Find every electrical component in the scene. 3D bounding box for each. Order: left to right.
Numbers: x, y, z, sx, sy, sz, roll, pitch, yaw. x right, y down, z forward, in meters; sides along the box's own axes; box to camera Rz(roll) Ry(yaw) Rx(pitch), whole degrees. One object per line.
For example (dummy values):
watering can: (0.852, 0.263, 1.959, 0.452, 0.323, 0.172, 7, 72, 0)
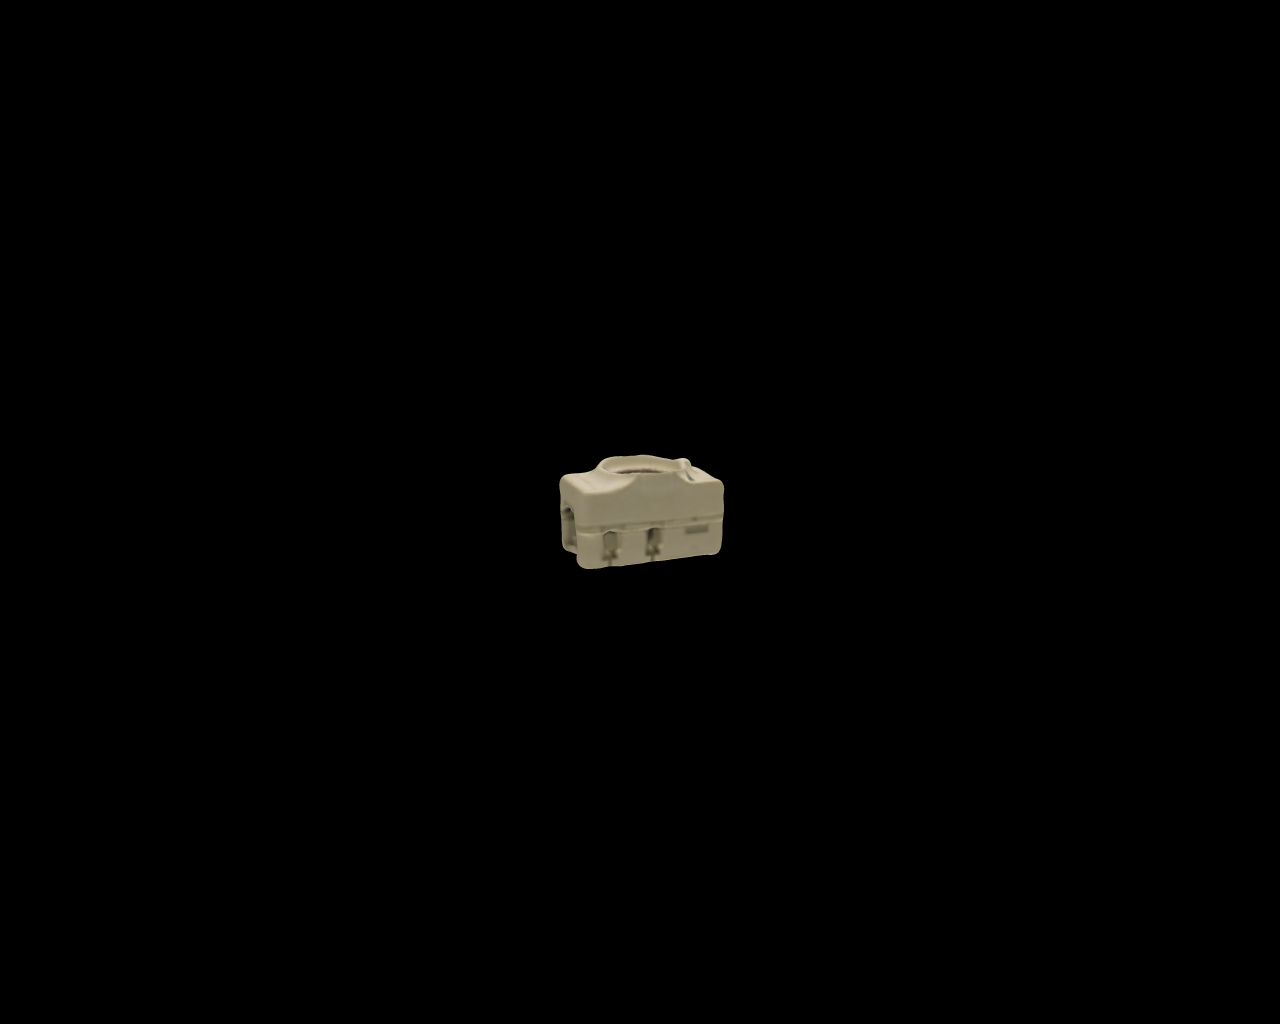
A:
electrical component: (0.001, -0.003, 0.650, 0.090, 0.055, 0.050, -5, 16, -18)
